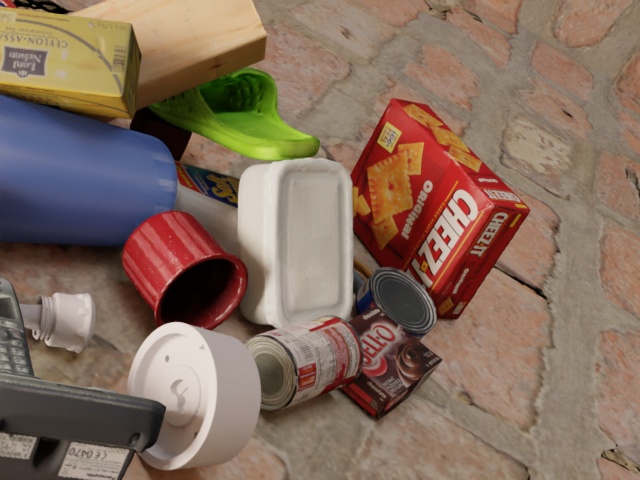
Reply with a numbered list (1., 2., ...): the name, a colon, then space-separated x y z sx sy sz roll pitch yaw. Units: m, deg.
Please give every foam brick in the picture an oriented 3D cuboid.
1. foam brick: -0.180 -0.125 1.202 0.053 0.051 0.078 18 29 -24

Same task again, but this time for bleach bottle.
1. bleach bottle: -0.114 -0.032 1.098 0.250 0.068 0.102 18 30 -20

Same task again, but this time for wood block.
1. wood block: -0.163 -0.186 1.027 0.091 0.206 0.090 127 -60 -83

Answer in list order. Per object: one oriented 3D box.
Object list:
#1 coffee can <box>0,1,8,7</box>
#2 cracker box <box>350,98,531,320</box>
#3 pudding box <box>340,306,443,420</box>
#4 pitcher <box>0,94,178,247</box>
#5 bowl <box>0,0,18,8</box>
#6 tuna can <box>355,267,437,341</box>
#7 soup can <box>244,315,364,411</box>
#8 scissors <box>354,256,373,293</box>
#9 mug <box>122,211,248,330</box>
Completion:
1. coffee can: -0.331 -0.164 1.052 0.102 0.103 0.140 10 32 -36
2. cracker box: 0.121 -0.038 1.241 0.071 0.164 0.214 5 36 -39
3. pudding box: 0.055 0.117 1.036 0.090 0.039 0.113 39 27 17
4. pitcher: -0.254 -0.062 0.935 0.242 0.145 0.149 8 62 -45
5. bowl: -0.405 -0.241 1.163 0.162 0.055 0.162 24 26 -13
6. tuna can: 0.080 0.072 1.130 0.086 0.034 0.086 25 38 -21
7. soup can: -0.017 0.108 0.942 0.068 0.069 0.102 43 29 24
8. scissors: -0.008 0.001 1.202 0.202 0.016 0.096 44 29 26
9. mug: -0.116 0.029 0.958 0.117 0.093 0.082 11 27 -47
